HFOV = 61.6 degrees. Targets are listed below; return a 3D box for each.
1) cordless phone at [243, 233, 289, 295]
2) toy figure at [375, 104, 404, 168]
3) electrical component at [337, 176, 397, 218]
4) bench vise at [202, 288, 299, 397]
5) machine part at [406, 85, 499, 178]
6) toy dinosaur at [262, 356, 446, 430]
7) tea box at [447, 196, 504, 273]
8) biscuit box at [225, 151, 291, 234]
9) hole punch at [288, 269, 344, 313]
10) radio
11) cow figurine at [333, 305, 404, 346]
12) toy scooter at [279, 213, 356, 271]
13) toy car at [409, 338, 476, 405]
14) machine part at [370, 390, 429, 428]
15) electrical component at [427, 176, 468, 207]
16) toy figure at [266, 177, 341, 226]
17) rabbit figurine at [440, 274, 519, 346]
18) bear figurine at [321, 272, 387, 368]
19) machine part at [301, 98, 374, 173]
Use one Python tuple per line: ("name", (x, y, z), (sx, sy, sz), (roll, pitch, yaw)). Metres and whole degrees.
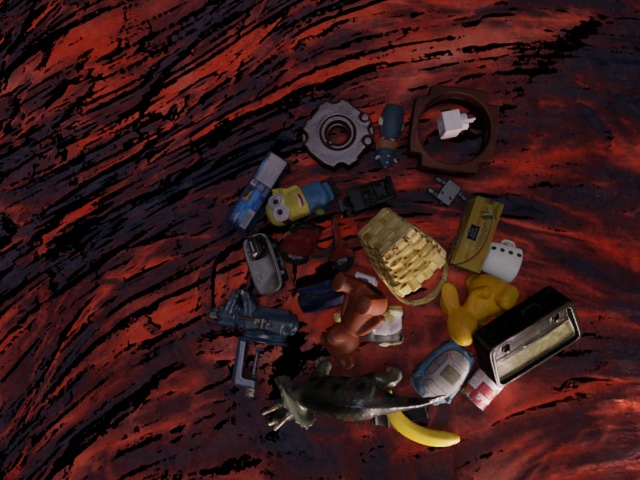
("cordless phone", (-0.130, 0.053, 1.235), (0.089, 0.184, 0.146), (-17, 86, -3))
("toy figure", (0.168, -0.250, 1.302), (0.064, 0.058, 0.154), (12, 93, 8))
("electrical component", (0.108, -0.098, 1.268), (0.134, 0.115, 0.058), (-20, 85, -1))
("bench vise", (-0.168, 0.239, 1.260), (0.224, 0.129, 0.240), (8, 80, 2))
("machine part", (0.313, -0.256, 1.282), (0.201, 0.087, 0.201), (8, 89, 3))
("toy dinosaur", (0.053, 0.347, 1.181), (0.405, 0.192, 0.131), (-8, 99, 31))
("tea box", (0.362, -0.011, 1.262), (0.068, 0.098, 0.169), (21, 90, 3))
("biscuit box", (-0.150, -0.113, 1.305), (0.059, 0.063, 0.202), (32, 89, 3))
("hole punch", (0.002, 0.128, 1.265), (0.142, 0.116, 0.092), (-11, 95, 2))
("radio", (0.455, 0.209, 1.181), (0.230, 0.073, 0.131), (-30, 122, -7))
("cow figurine", (0.115, 0.205, 1.278), (0.167, 0.068, 0.098), (-2, 93, 3))
("toy scooter", (-0.003, -0.004, 1.276), (0.184, 0.075, 0.135), (8, 108, 2))
("toy car", (0.293, 0.311, 1.246), (0.109, 0.103, 0.161), (45, 92, 3))
("machine part", (0.189, 0.402, 1.278), (0.139, 0.039, 0.084), (-1, 83, 4))
("electrical component", (0.311, -0.112, 1.306), (0.094, 0.021, 0.063), (35, 89, 2))
("toy figure", (-0.042, -0.088, 1.291), (0.180, 0.089, 0.082), (-23, 55, -8))
("rabbit figurine", (0.348, 0.157, 1.229), (0.162, 0.121, 0.173), (35, 71, 23))
("bear figurine", (0.057, 0.181, 1.179), (0.195, 0.132, 0.120), (-54, 54, 14))
("machine part", (0.043, -0.255, 1.308), (0.179, 0.056, 0.179), (0, 87, 4))
